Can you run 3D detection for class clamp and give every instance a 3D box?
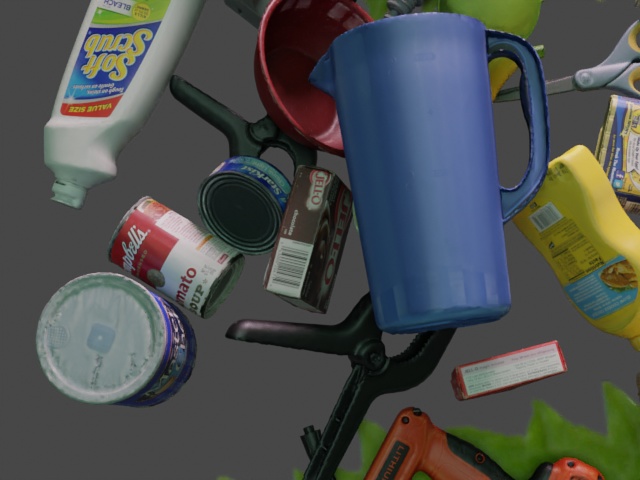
[{"bbox_3d":[-0.045,-0.106,0.969,0.120,0.039,0.171,-33,85,-2],"label":"clamp"},{"bbox_3d":[0.031,0.092,0.899,0.209,0.036,0.164,-36,108,-15],"label":"clamp"}]

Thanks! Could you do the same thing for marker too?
[{"bbox_3d":[0.009,0.218,0.917,0.020,0.020,0.121,-19,79,0],"label":"marker"}]

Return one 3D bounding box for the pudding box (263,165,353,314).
[{"bbox_3d":[-0.006,0.001,0.919,0.039,0.090,0.113,15,82,18],"label":"pudding box"}]

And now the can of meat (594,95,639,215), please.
[{"bbox_3d":[0.284,-0.070,0.929,0.084,0.057,0.102,13,80,8],"label":"can of meat"}]

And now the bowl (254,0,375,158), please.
[{"bbox_3d":[-0.002,-0.140,0.939,0.161,0.055,0.162,15,65,-35],"label":"bowl"}]

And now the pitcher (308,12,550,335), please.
[{"bbox_3d":[0.094,-0.052,0.857,0.144,0.149,0.243,0,79,-39],"label":"pitcher"}]

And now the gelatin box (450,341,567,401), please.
[{"bbox_3d":[0.156,0.112,0.898,0.089,0.073,0.030,-16,79,1],"label":"gelatin box"}]

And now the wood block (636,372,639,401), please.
[{"bbox_3d":[0.315,0.134,0.815,0.090,0.206,0.091,-9,80,3],"label":"wood block"}]

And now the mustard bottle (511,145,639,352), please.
[{"bbox_3d":[0.239,0.020,0.896,0.058,0.096,0.191,-30,83,-35],"label":"mustard bottle"}]

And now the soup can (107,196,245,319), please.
[{"bbox_3d":[-0.126,0.016,0.937,0.102,0.068,0.068,31,83,9],"label":"soup can"}]

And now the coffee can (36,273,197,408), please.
[{"bbox_3d":[-0.165,0.088,0.891,0.103,0.140,0.103,-1,80,4],"label":"coffee can"}]

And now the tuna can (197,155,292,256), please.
[{"bbox_3d":[-0.063,-0.031,0.934,0.086,0.086,0.033,28,43,8],"label":"tuna can"}]

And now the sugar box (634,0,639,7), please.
[{"bbox_3d":[0.382,-0.239,0.957,0.176,0.048,0.093,14,81,5],"label":"sugar box"}]

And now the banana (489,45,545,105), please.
[{"bbox_3d":[0.140,-0.096,0.937,0.070,0.037,0.197,16,76,14],"label":"banana"}]

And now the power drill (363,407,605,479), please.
[{"bbox_3d":[0.121,0.238,0.888,0.187,0.057,0.184,27,79,5],"label":"power drill"}]

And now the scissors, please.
[{"bbox_3d":[0.248,-0.163,0.969,0.202,0.016,0.096,5,78,5],"label":"scissors"}]

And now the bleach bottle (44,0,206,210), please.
[{"bbox_3d":[-0.181,-0.147,0.974,0.103,0.068,0.251,18,84,12],"label":"bleach bottle"}]
